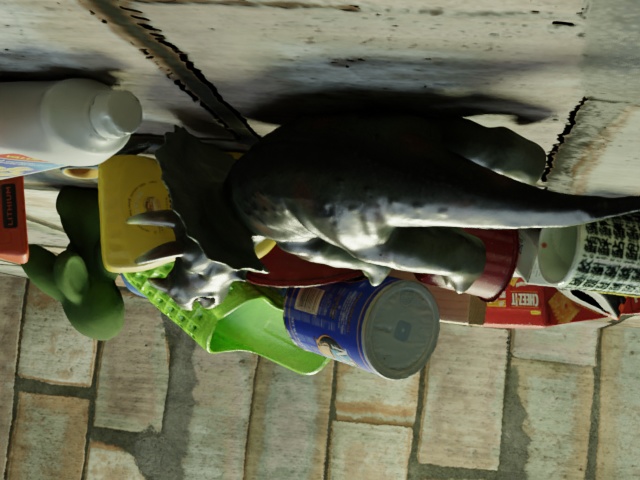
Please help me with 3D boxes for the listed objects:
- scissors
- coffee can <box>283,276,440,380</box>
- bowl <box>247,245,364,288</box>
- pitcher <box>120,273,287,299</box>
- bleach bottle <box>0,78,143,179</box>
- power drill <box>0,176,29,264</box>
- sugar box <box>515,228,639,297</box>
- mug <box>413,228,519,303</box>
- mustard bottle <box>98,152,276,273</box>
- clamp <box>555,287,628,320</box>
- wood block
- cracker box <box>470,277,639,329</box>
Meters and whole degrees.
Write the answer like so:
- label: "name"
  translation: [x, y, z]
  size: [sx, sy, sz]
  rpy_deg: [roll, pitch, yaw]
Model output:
- label: "scissors"
  translation: [-0.167, -0.069, 0.967]
  size: [0.096, 0.016, 0.202]
  rpy_deg: [9, 173, -39]
- label: "coffee can"
  translation: [0.042, 0.082, 1.126]
  size: [0.102, 0.103, 0.141]
  rpy_deg: [11, -179, -38]
- label: "bowl"
  translation: [-0.008, 0.001, 1.141]
  size: [0.162, 0.055, 0.162]
  rpy_deg: [-7, -167, 1]
- label: "pitcher"
  translation: [-0.130, 0.034, 1.354]
  size: [0.243, 0.145, 0.149]
  rpy_deg: [11, 174, 36]
- label: "bleach bottle"
  translation: [-0.225, -0.078, 0.746]
  size: [0.251, 0.068, 0.102]
  rpy_deg: [-3, 170, 39]
- label: "power drill"
  translation: [-0.371, -0.011, 0.999]
  size: [0.187, 0.184, 0.057]
  rpy_deg: [-2, 176, -18]
- label: "sugar box"
  translation: [0.283, 0.019, 1.098]
  size: [0.176, 0.048, 0.093]
  rpy_deg: [9, -160, -14]
- label: "mug"
  translation: [0.141, 0.014, 1.104]
  size: [0.081, 0.093, 0.117]
  rpy_deg: [13, 163, -17]
- label: "mustard bottle"
  translation: [-0.089, -0.025, 0.901]
  size: [0.191, 0.096, 0.058]
  rpy_deg: [-3, 171, -12]
- label: "clamp"
  translation: [0.271, 0.035, 1.216]
  size: [0.171, 0.039, 0.120]
  rpy_deg: [38, 171, -20]
- label: "wood block"
  translation: [0.086, 0.045, 1.245]
  size: [0.206, 0.090, 0.090]
  rpy_deg: [5, 177, 21]
- label: "cracker box"
  translation: [0.314, 0.073, 1.412]
  size: [0.213, 0.072, 0.164]
  rpy_deg: [-3, 180, -33]
